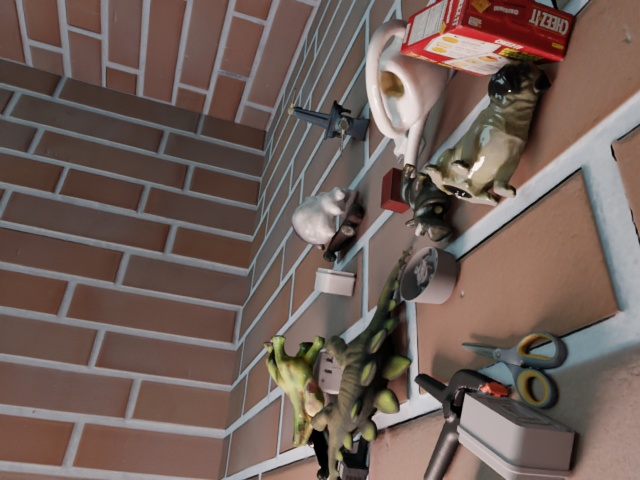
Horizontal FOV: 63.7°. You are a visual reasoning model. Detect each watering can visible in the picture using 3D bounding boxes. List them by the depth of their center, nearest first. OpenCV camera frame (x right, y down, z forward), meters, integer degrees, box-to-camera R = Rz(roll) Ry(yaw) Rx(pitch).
[{"bbox_3d":[0.180,-0.273,0.985,0.105,0.227,0.340,22,-27,38],"label":"watering can"}]

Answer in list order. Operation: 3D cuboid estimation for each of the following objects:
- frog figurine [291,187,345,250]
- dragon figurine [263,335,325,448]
[{"bbox_3d":[0.004,-0.068,1.356,0.122,0.140,0.157,16,-54,-37],"label":"frog figurine"},{"bbox_3d":[-0.069,0.360,1.220,0.122,0.247,0.403,5,-25,-17],"label":"dragon figurine"}]
